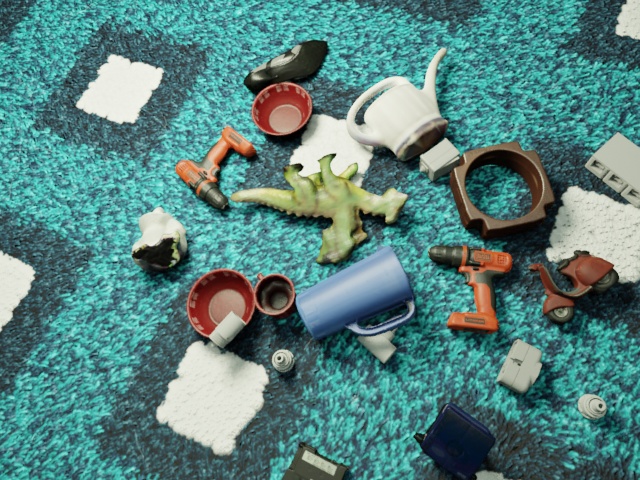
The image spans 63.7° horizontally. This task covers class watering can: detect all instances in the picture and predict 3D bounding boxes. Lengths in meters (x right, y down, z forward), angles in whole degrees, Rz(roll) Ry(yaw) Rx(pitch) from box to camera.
[{"bbox_3d":[0.235,-0.334,1.289,0.349,0.102,0.227,-35,70,-6],"label":"watering can"}]

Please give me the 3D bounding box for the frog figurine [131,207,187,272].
[{"bbox_3d":[-0.394,0.000,1.255,0.137,0.121,0.162,-41,34,0],"label":"frog figurine"}]

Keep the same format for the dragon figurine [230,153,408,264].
[{"bbox_3d":[0.004,-0.061,1.221,0.409,0.121,0.245,-18,76,8],"label":"dragon figurine"}]
